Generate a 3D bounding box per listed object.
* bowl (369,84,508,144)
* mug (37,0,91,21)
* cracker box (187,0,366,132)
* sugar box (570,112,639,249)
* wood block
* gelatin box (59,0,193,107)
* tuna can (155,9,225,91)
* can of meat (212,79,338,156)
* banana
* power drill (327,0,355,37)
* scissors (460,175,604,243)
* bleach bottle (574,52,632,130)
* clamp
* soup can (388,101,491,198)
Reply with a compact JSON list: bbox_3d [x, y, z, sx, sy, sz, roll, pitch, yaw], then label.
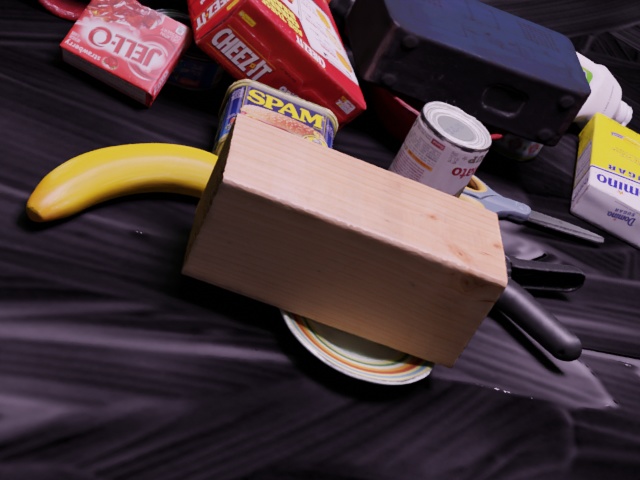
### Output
[{"bbox_3d":[0.109,-0.132,1.068,0.162,0.055,0.162,19,35,-14],"label":"bowl"},{"bbox_3d":[-0.225,-0.266,0.970,0.117,0.093,0.081,43,21,-27],"label":"mug"},{"bbox_3d":[-0.051,-0.207,0.995,0.164,0.072,0.214,38,24,-36],"label":"cracker box"},{"bbox_3d":[0.322,-0.066,1.143,0.093,0.048,0.176,27,33,-2],"label":"sugar box"},{"bbox_3d":[0.018,0.001,0.758,0.206,0.091,0.090,20,35,-10],"label":"wood block"},{"bbox_3d":[-0.165,-0.167,0.911,0.089,0.030,0.073,28,69,1],"label":"gelatin box"},{"bbox_3d":[-0.125,-0.175,0.978,0.086,0.034,0.086,19,35,-14],"label":"tuna can"},{"bbox_3d":[-0.039,-0.078,0.893,0.102,0.058,0.084,20,37,-11],"label":"can of meat"},{"bbox_3d":[-0.131,-0.044,0.797,0.197,0.037,0.070,-2,42,-37],"label":"banana"},{"bbox_3d":[0.085,-0.265,1.225,0.187,0.057,0.184,-16,54,-47],"label":"power drill"},{"bbox_3d":[0.180,-0.020,1.008,0.201,0.016,0.096,26,35,-3],"label":"scissors"},{"bbox_3d":[0.246,-0.176,1.203,0.250,0.102,0.068,20,7,-24],"label":"bleach bottle"},{"bbox_3d":[0.148,0.038,0.889,0.171,0.039,0.120,18,29,-6],"label":"clamp"},{"bbox_3d":[0.095,-0.060,0.921,0.068,0.102,0.068,19,34,-14],"label":"soup can"}]
